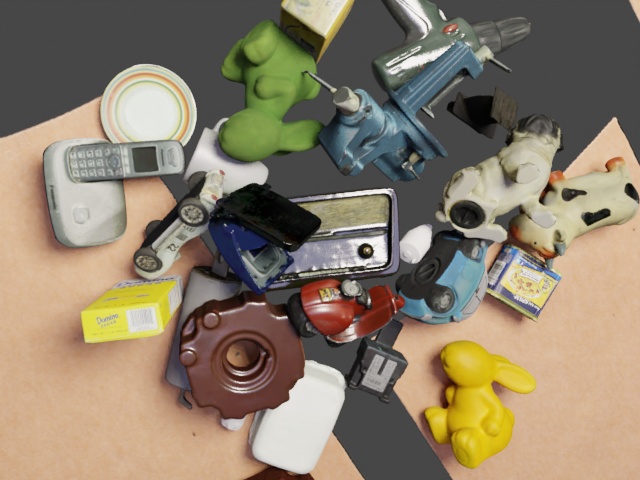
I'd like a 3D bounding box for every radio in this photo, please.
[{"bbox_3d":[-0.002,-0.002,0.783,0.230,0.073,0.131,-6,98,-2],"label":"radio"}]

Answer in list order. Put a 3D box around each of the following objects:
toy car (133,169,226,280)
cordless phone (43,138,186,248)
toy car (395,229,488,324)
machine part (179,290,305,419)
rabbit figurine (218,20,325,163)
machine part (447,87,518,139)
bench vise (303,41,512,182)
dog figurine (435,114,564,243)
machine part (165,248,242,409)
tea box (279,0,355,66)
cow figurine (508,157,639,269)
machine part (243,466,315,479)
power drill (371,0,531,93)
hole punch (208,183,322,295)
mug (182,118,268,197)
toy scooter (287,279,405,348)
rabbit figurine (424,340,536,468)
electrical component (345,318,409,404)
[{"bbox_3d":[-0.189,-0.020,0.727,0.056,0.073,0.202,35,124,-25],"label":"toy car"},{"bbox_3d":[-0.272,-0.069,0.738,0.184,0.089,0.146,-5,98,-2],"label":"cordless phone"},{"bbox_3d":[0.194,0.066,0.803,0.102,0.109,0.161,43,80,-25],"label":"toy car"},{"bbox_3d":[-0.104,0.158,0.735,0.179,0.056,0.179,-2,101,-13],"label":"machine part"},{"bbox_3d":[-0.075,-0.174,0.729,0.159,0.121,0.170,32,71,-36],"label":"rabbit figurine"},{"bbox_3d":[0.229,-0.175,0.747,0.084,0.139,0.039,37,93,-9],"label":"machine part"},{"bbox_3d":[0.118,-0.177,0.706,0.240,0.129,0.223,-41,135,14],"label":"bench vise"},{"bbox_3d":[0.260,-0.099,0.779,0.173,0.190,0.121,-4,126,26],"label":"dog figurine"},{"bbox_3d":[-0.171,0.128,0.785,0.079,0.079,0.243,15,97,-7],"label":"machine part"},{"bbox_3d":[-0.001,-0.298,0.695,0.068,0.170,0.098,33,95,-7],"label":"tea box"},{"bbox_3d":[0.371,-0.037,0.789,0.195,0.085,0.127,-14,66,-5],"label":"cow figurine"},{"bbox_3d":[-0.075,0.466,0.829,0.201,0.087,0.201,-25,104,2],"label":"machine part"},{"bbox_3d":[0.159,-0.327,0.758,0.232,0.086,0.207,-29,107,2],"label":"power drill"},{"bbox_3d":[-0.076,-0.006,0.680,0.116,0.142,0.092,33,121,7],"label":"hole punch"},{"bbox_3d":[-0.126,-0.109,0.761,0.107,0.081,0.109,26,80,-17],"label":"mug"},{"bbox_3d":[0.045,0.097,0.753,0.135,0.183,0.075,-24,60,14],"label":"toy scooter"},{"bbox_3d":[0.241,0.230,0.815,0.162,0.122,0.173,-17,98,-8],"label":"rabbit figurine"},{"bbox_3d":[0.096,0.182,0.832,0.075,0.048,0.119,28,96,-9],"label":"electrical component"}]
